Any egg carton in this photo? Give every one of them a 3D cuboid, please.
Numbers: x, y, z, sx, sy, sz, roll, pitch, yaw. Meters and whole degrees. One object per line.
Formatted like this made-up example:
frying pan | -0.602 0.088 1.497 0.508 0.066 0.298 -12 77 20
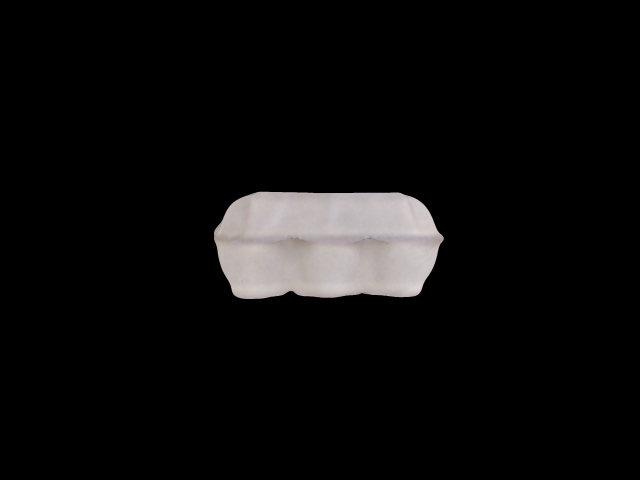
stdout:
egg carton | 0.004 0.001 0.400 0.150 0.069 0.107 0 4 -7
